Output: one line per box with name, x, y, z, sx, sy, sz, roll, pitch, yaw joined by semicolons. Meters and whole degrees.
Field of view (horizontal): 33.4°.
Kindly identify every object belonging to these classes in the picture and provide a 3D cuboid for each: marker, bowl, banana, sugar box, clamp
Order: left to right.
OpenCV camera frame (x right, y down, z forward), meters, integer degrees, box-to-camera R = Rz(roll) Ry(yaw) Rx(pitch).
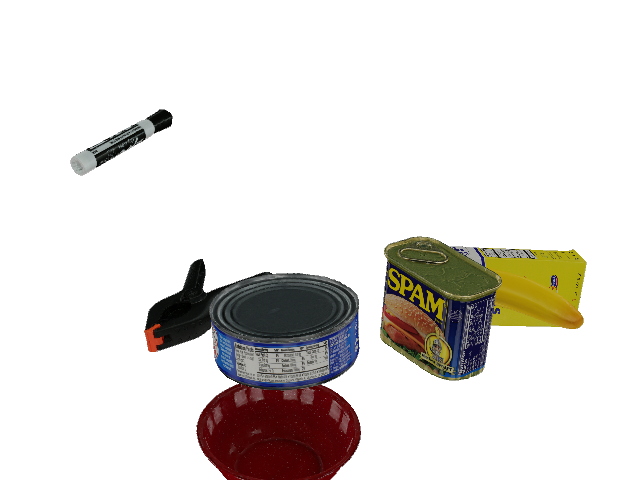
marker;-0.182;-0.093;0.993;0.020;0.020;0.120;0;27;41
clamp;-0.132;0.073;1.222;0.120;0.039;0.171;-1;30;28
bowl;-0.041;0.205;1.060;0.162;0.055;0.162;1;30;-1
banana;0.173;0.056;1.107;0.198;0.037;0.069;8;39;11
sugar box;0.233;0.058;1.321;0.176;0.093;0.048;0;20;-12

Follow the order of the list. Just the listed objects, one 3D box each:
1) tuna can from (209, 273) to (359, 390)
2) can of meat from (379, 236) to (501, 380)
tuna can;-0.020;0.051;0.613;0.086;0.034;0.086;-2;23;1
can of meat;0.095;0.056;0.879;0.057;0.084;0.102;-16;33;-34
